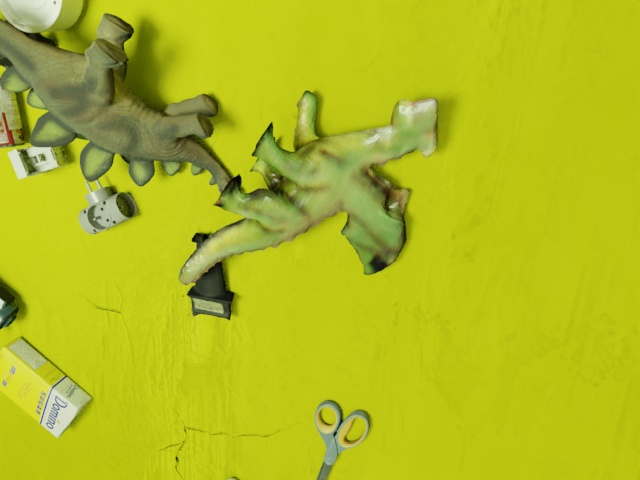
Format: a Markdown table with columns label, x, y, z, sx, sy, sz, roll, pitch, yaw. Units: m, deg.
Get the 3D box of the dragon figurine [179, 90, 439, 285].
| label | x | y | z | sx | sy | sz | roll | pitch | yaw |
| --- | --- | --- | --- | --- | --- | --- | --- | --- | --- |
| dragon figurine | 0.002 | -0.034 | 0.682 | 0.242 | 0.124 | 0.404 | 34 | 113 | -6 |
